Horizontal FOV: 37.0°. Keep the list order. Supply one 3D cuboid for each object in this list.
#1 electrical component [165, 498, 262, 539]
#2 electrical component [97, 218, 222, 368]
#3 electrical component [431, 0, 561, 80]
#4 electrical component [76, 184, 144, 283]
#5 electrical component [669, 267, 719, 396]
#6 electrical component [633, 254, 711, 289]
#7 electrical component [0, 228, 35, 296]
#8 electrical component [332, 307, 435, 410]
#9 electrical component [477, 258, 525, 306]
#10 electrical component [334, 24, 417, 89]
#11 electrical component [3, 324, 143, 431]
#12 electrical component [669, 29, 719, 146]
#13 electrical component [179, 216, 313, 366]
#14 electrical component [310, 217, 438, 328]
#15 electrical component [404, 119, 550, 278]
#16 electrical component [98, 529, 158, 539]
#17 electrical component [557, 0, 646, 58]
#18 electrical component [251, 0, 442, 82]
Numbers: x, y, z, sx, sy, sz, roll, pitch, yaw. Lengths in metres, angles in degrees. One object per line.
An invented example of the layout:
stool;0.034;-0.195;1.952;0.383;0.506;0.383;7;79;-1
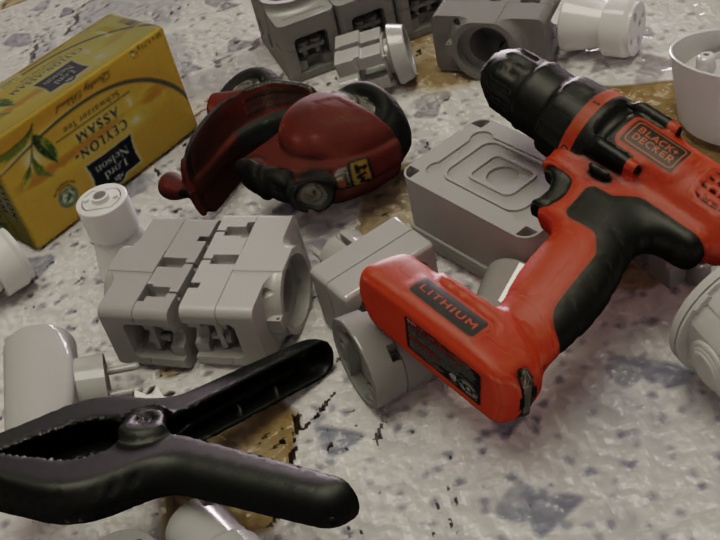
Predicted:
electrical component;-0.071;0.139;0.531;0.040;0.040;0.046;-32;39;-19
electrical component;-0.123;0.013;0.678;0.056;0.050;0.089;3;43;19
electrical component;0.105;-0.183;0.830;0.089;0.050;0.055;8;46;24
electrical component;-0.163;-0.025;0.721;0.044;0.065;0.044;-8;41;7
electrical component;0.202;0.031;0.541;0.080;0.080;0.051;-23;47;-9
electrical component;0.181;-0.028;0.630;0.048;0.055;0.066;-28;43;-15
electrical component;-0.257;0.003;0.733;0.055;0.045;0.045;-36;45;-23
electrical component;0.017;0.043;0.601;0.047;0.055;0.055;-24;41;-16
electrical component;0.078;0.027;0.607;0.045;0.045;0.055;17;50;31
electrical component;0.012;-0.164;0.841;0.055;0.048;0.066;-14;40;12
electrical component;-0.168;0.070;0.632;0.079;0.043;0.077;-10;45;-10
electrical component;0.256;-0.127;0.712;0.099;0.064;0.099;-8;41;7
electrical component;-0.065;0.012;0.662;0.056;0.050;0.089;1;43;18
electrical component;0.000;0.000;0.659;0.066;0.047;0.077;-32;44;-19
electrical component;0.091;-0.037;0.665;0.078;0.057;0.113;-36;45;-23
electrical component;-0.106;0.155;0.509;0.045;0.055;0.045;-8;41;7
electrical component;0.183;-0.185;0.814;0.055;0.045;0.045;14;48;29
electrical component;-0.009;-0.227;0.904;0.150;0.061;0.089;-22;41;-9
